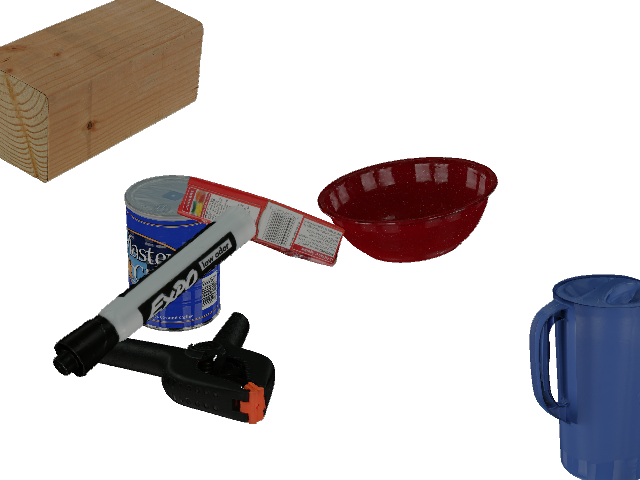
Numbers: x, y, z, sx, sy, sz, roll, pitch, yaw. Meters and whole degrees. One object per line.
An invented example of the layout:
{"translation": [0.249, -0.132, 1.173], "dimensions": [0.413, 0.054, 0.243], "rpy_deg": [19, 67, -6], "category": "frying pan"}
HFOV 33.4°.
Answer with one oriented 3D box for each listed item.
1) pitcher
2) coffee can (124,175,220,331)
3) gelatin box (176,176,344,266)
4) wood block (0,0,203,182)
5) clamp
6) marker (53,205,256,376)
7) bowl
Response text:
{"translation": [0.341, 0.171, 1.306], "dimensions": [0.149, 0.243, 0.144], "rpy_deg": [4, 16, 22], "category": "pitcher"}
{"translation": [-0.159, 0.013, 1.161], "dimensions": [0.103, 0.140, 0.103], "rpy_deg": [2, 27, -1], "category": "coffee can"}
{"translation": [-0.038, -0.012, 0.710], "dimensions": [0.073, 0.030, 0.089], "rpy_deg": [18, -1, 38], "category": "gelatin box"}
{"translation": [-0.208, -0.147, 0.983], "dimensions": [0.090, 0.091, 0.205], "rpy_deg": [28, 40, 21], "category": "wood block"}
{"translation": [-0.092, 0.104, 0.916], "dimensions": [0.164, 0.036, 0.210], "rpy_deg": [-9, 17, -35], "category": "clamp"}
{"translation": [-0.075, 0.022, 0.490], "dimensions": [0.020, 0.020, 0.120], "rpy_deg": [0, 32, 46], "category": "marker"}
{"translation": [0.081, -0.023, 0.962], "dimensions": [0.162, 0.055, 0.162], "rpy_deg": [-9, 22, 3], "category": "bowl"}
